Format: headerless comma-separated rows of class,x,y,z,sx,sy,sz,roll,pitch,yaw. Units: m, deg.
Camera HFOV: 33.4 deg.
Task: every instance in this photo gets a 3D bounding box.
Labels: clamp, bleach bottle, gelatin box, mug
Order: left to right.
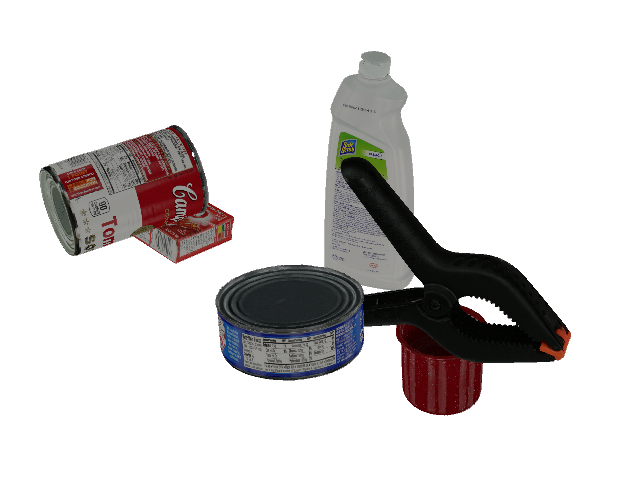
gelatin box,-0.140,-0.019,1.032,0.089,0.030,0.073,30,37,33
bleach bottle,0.057,-0.072,1.110,0.103,0.251,0.068,11,33,14
clamp,0.088,0.030,0.802,0.210,0.165,0.036,18,39,15
mug,0.131,0.117,1.093,0.093,0.081,0.117,20,39,32

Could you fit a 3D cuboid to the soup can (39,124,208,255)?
soup can,-0.140,-0.036,0.763,0.102,0.068,0.069,-21,9,-24

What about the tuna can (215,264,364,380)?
tuna can,-0.017,0.047,0.620,0.086,0.034,0.086,-2,23,1
